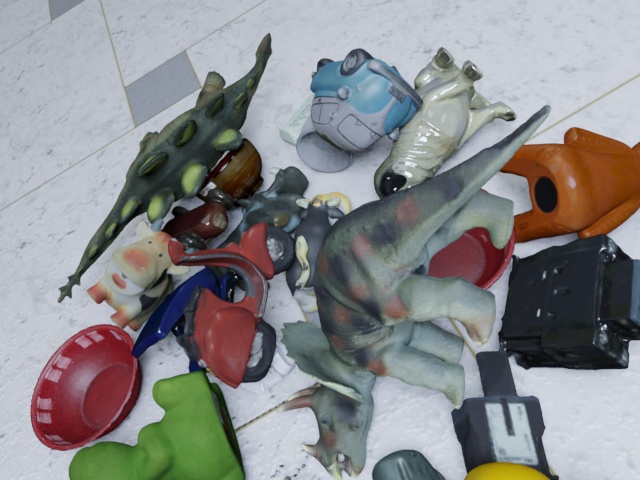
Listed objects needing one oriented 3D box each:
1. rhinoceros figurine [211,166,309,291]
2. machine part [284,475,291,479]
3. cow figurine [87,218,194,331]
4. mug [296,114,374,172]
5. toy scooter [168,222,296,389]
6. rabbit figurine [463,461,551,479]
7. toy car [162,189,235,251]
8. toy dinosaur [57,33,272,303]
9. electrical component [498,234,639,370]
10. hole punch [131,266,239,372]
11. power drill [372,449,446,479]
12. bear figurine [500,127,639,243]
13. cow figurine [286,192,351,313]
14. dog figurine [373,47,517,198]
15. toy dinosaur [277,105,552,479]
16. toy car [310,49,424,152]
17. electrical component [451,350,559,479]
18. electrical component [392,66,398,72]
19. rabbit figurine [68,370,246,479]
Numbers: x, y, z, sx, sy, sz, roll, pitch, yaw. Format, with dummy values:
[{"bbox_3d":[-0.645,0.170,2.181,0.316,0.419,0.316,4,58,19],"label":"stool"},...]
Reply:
[{"bbox_3d":[-0.076,-0.016,0.735,0.112,0.073,0.190,23,72,46],"label":"rhinoceros figurine"},{"bbox_3d":[-0.062,0.340,0.483,0.079,0.079,0.243,7,63,28],"label":"machine part"},{"bbox_3d":[-0.226,0.048,0.691,0.085,0.195,0.127,43,73,1],"label":"cow figurine"},{"bbox_3d":[0.029,-0.163,0.777,0.110,0.080,0.107,1,53,18],"label":"mug"},{"bbox_3d":[-0.107,0.061,0.581,0.135,0.075,0.184,15,76,-16],"label":"toy scooter"},{"bbox_3d":[0.183,0.225,0.382,0.173,0.162,0.122,28,80,17],"label":"rabbit figurine"},{"bbox_3d":[-0.183,-0.013,0.757,0.202,0.053,0.089,-15,46,55],"label":"toy car"},{"bbox_3d":[-0.215,-0.109,0.775,0.471,0.105,0.199,-51,20,4],"label":"toy dinosaur"},{"bbox_3d":[0.242,0.060,0.508,0.134,0.058,0.115,-22,44,52],"label":"electrical component"},{"bbox_3d":[-0.165,0.094,0.656,0.142,0.092,0.116,-40,40,49],"label":"hole punch"},{"bbox_3d":[0.055,0.290,0.421,0.207,0.085,0.232,-9,46,-12],"label":"power drill"},{"bbox_3d":[0.310,-0.068,0.577,0.196,0.120,0.132,-14,5,-15],"label":"bear figurine"},{"bbox_3d":[-0.003,-0.003,0.671,0.068,0.098,0.167,-8,58,24],"label":"cow figurine"},{"bbox_3d":[0.132,-0.141,0.713,0.190,0.121,0.172,-45,16,14],"label":"dog figurine"},{"bbox_3d":[0.054,0.049,0.489,0.192,0.404,0.131,11,35,8],"label":"toy dinosaur"},{"bbox_3d":[0.038,-0.164,0.665,0.162,0.109,0.103,22,83,54],"label":"toy car"},{"bbox_3d":[0.163,0.167,0.498,0.075,0.047,0.119,-1,55,-9],"label":"electrical component"},{"bbox_3d":[0.096,-0.237,0.829,0.063,0.021,0.094,-26,53,7],"label":"electrical component"},{"bbox_3d":[-0.174,0.243,0.577,0.170,0.121,0.159,-21,73,-8],"label":"rabbit figurine"}]
